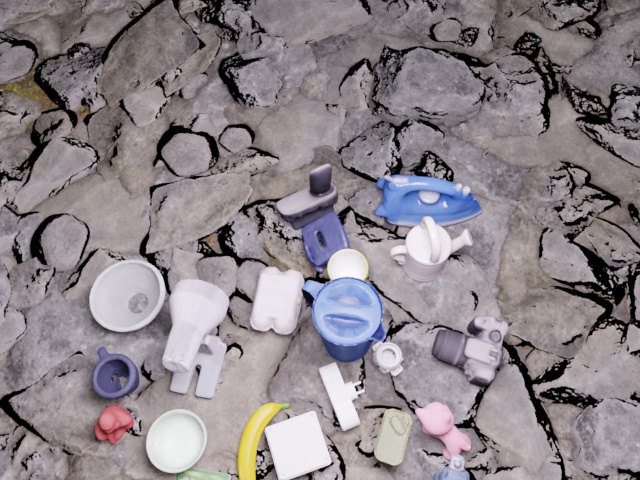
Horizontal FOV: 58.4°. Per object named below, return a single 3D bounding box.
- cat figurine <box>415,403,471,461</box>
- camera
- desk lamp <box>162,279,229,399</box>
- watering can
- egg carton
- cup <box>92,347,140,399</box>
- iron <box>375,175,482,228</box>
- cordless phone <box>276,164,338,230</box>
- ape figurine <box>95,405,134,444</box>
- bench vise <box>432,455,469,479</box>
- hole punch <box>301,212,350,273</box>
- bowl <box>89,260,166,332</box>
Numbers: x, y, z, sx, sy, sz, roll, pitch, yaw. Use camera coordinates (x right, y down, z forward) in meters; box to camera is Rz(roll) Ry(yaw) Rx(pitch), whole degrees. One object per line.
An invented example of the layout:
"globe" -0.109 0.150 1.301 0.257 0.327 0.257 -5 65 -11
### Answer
"cat figurine" 0.249 0.375 1.143 0.067 0.118 0.127 -41 72 -14
"camera" 0.315 0.221 1.214 0.136 0.101 0.143 18 69 9
"desk lamp" -0.256 0.206 1.176 0.118 0.213 0.203 8 68 6
"watering can" 0.243 0.011 1.252 0.173 0.194 0.100 -29 69 -10
"egg carton" -0.094 0.135 1.279 0.107 0.069 0.150 6 68 4
"cup" -0.428 0.284 1.213 0.092 0.095 0.117 -33 70 -11
"iron" 0.260 -0.106 1.328 0.258 0.141 0.118 4 68 3
"cordless phone" -0.032 -0.112 1.316 0.148 0.185 0.094 -27 69 -9
"ape figurine" -0.428 0.376 1.177 0.078 0.092 0.076 -8 67 -1
"bench vise" 0.234 0.503 1.035 0.121 0.220 0.207 -9 67 -2
"hole punch" 0.012 0.005 1.317 0.101 0.091 0.108 -21 68 -7
"bowl" -0.422 0.133 1.287 0.167 0.075 0.167 -1 68 2
